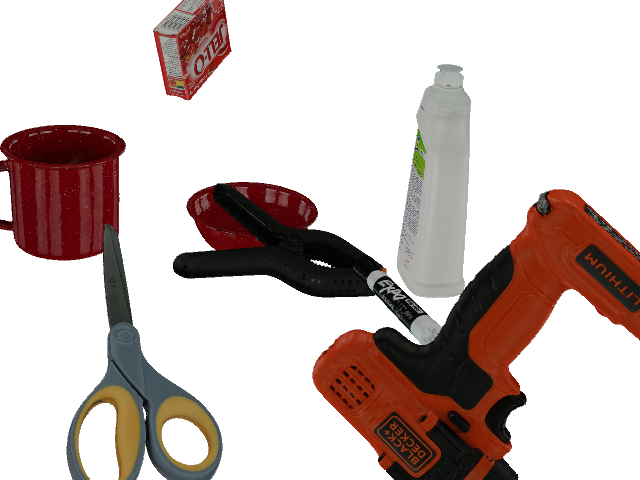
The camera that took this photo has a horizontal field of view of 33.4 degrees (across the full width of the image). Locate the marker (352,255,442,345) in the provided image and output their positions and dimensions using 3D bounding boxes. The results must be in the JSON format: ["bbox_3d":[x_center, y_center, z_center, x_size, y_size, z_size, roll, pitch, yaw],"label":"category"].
[{"bbox_3d":[0.055,0.043,0.798,0.020,0.020,0.121,0,24,-25],"label":"marker"}]

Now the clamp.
[{"bbox_3d":[-0.039,0.017,1.079,0.210,0.036,0.164,21,34,7],"label":"clamp"}]

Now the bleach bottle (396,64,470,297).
[{"bbox_3d":[0.134,-0.069,1.195,0.068,0.251,0.102,-1,24,-12],"label":"bleach bottle"}]

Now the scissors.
[{"bbox_3d":[-0.101,0.071,0.646,0.096,0.201,0.016,13,-45,-10],"label":"scissors"}]

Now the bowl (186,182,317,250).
[{"bbox_3d":[-0.086,-0.017,1.320,0.162,0.055,0.162,4,25,-2],"label":"bowl"}]

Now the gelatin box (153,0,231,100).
[{"bbox_3d":[-0.119,-0.189,1.011,0.030,0.073,0.089,15,47,20],"label":"gelatin box"}]

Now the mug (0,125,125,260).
[{"bbox_3d":[-0.209,-0.035,0.823,0.117,0.081,0.093,-5,26,-19],"label":"mug"}]

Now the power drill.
[{"bbox_3d":[0.114,0.080,0.590,0.184,0.188,0.057,44,15,1],"label":"power drill"}]
